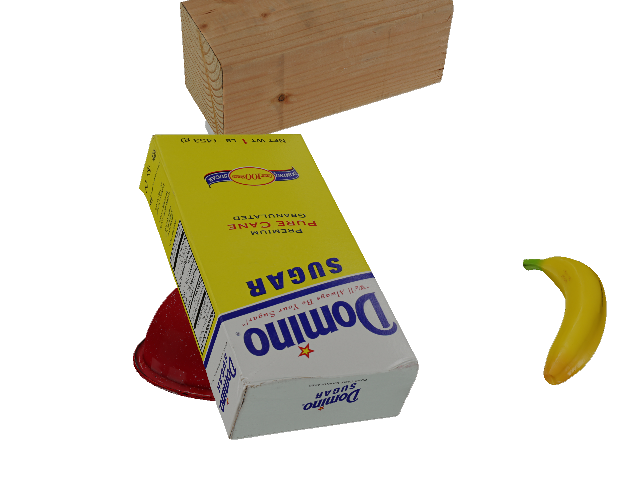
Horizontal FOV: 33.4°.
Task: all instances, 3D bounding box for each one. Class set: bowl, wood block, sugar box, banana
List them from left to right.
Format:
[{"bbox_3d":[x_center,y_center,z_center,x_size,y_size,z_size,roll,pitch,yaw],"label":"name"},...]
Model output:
[{"bbox_3d":[-0.054,0.058,0.766,0.162,0.055,0.162,1,17,0],"label":"bowl"},{"bbox_3d":[-0.026,0.015,0.550,0.093,0.048,0.176,-4,44,-26],"label":"sugar box"},{"bbox_3d":[-0.003,-0.164,0.894,0.205,0.090,0.091,-19,-37,-18],"label":"wood block"},{"bbox_3d":[0.235,0.066,1.000,0.070,0.037,0.197,-26,24,18],"label":"banana"}]

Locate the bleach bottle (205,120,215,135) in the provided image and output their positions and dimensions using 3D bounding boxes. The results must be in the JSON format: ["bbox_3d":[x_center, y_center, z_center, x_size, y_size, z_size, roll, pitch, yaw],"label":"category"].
[{"bbox_3d":[-0.081,-0.067,1.044,0.068,0.251,0.102,7,33,5],"label":"bleach bottle"}]
